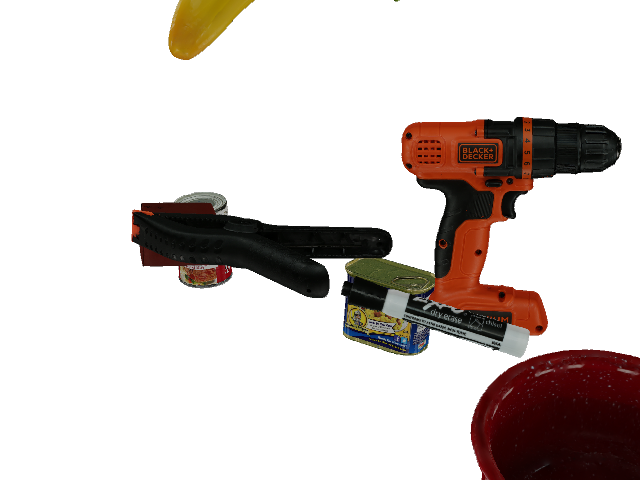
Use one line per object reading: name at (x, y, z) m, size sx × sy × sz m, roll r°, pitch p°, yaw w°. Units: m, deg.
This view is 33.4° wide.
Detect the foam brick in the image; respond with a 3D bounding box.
foam brick at (-0.150, -0.007, 1.122) m, size 0.078 × 0.051 × 0.053 m, roll -1°, pitch 24°, yaw -13°

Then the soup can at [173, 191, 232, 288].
soup can at (-0.146, -0.001, 1.322) m, size 0.068 × 0.102 × 0.068 m, roll -1°, pitch 26°, yaw 0°

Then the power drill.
power drill at (0.163, -0.014, 0.927) m, size 0.184 × 0.188 × 0.057 m, roll 2°, pitch 13°, yaw 11°

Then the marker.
marker at (0.072, 0.048, 0.677) m, size 0.121 × 0.020 × 0.020 m, roll 17°, pitch 1°, yaw 4°

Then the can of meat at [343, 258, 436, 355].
can of meat at (0.075, 0.073, 1.181) m, size 0.102 × 0.084 × 0.057 m, roll 16°, pitch 24°, yaw 28°

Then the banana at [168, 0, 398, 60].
banana at (-0.024, -0.173, 0.696) m, size 0.197 × 0.069 × 0.037 m, roll -24°, pitch -9°, yaw -33°

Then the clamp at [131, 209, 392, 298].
clamp at (-0.059, 0.005, 0.841) m, size 0.210 × 0.036 × 0.164 m, roll 7°, pitch 12°, yaw 13°

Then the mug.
mug at (0.111, 0.101, 0.385) m, size 0.117 × 0.081 × 0.093 m, roll 5°, pitch 36°, yaw 8°
